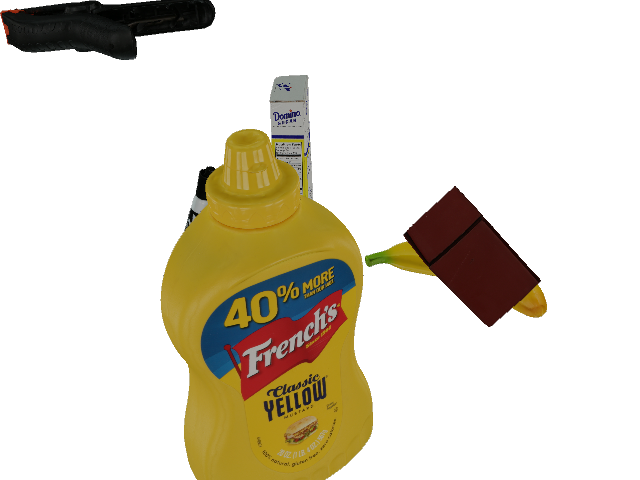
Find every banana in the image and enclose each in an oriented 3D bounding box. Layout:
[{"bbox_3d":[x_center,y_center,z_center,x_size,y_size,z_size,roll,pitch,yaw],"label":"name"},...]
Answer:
[{"bbox_3d":[0.141,0.033,1.029,0.198,0.037,0.069,14,42,37],"label":"banana"}]

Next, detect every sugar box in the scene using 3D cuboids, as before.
[{"bbox_3d":[-0.034,-0.093,1.229,0.048,0.176,0.093,-2,26,3],"label":"sugar box"}]

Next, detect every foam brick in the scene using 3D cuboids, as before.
[{"bbox_3d":[0.107,0.012,0.752,0.078,0.051,0.053,43,8,-31],"label":"foam brick"}]

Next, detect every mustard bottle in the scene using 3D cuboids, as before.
[{"bbox_3d":[-0.025,0.035,0.501,0.096,0.192,0.058,-19,37,-20],"label":"mustard bottle"}]

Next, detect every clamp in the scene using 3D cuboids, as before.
[{"bbox_3d":[-0.170,-0.168,0.829,0.172,0.039,0.120,13,23,33],"label":"clamp"}]

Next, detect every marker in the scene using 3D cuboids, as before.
[{"bbox_3d":[-0.111,-0.013,0.951,0.020,0.121,0.020,14,31,-9],"label":"marker"}]
